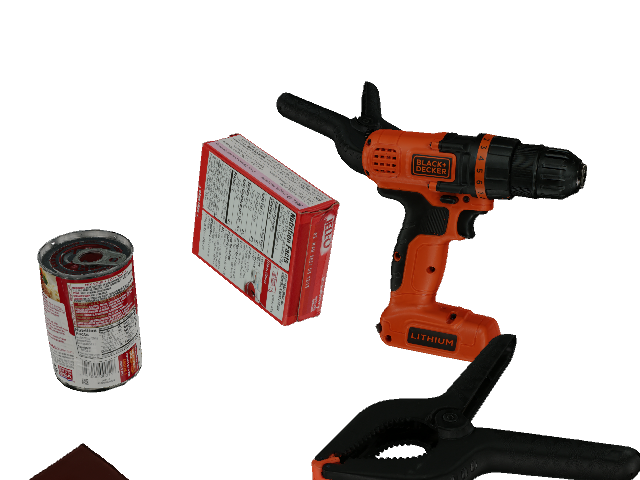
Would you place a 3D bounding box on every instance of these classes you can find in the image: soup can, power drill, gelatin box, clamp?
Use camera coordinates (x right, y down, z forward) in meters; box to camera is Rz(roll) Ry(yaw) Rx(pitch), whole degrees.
[{"bbox_3d":[-0.168,0.052,0.788,0.068,0.102,0.068,0,28,0],"label":"soup can"},{"bbox_3d":[0.121,0.003,0.887,0.185,0.188,0.057,9,14,24],"label":"power drill"},{"bbox_3d":[-0.032,-0.007,0.587,0.030,0.073,0.089,-20,42,-38],"label":"gelatin box"},{"bbox_3d":[0.032,-0.109,1.082,0.120,0.039,0.171,-11,40,-18],"label":"clamp"},{"bbox_3d":[0.089,0.129,0.739,0.209,0.036,0.165,-10,29,-13],"label":"clamp"}]

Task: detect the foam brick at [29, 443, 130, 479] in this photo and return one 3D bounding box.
[{"bbox_3d":[-0.096,0.138,0.462,0.078,0.051,0.052,27,45,34],"label":"foam brick"}]
